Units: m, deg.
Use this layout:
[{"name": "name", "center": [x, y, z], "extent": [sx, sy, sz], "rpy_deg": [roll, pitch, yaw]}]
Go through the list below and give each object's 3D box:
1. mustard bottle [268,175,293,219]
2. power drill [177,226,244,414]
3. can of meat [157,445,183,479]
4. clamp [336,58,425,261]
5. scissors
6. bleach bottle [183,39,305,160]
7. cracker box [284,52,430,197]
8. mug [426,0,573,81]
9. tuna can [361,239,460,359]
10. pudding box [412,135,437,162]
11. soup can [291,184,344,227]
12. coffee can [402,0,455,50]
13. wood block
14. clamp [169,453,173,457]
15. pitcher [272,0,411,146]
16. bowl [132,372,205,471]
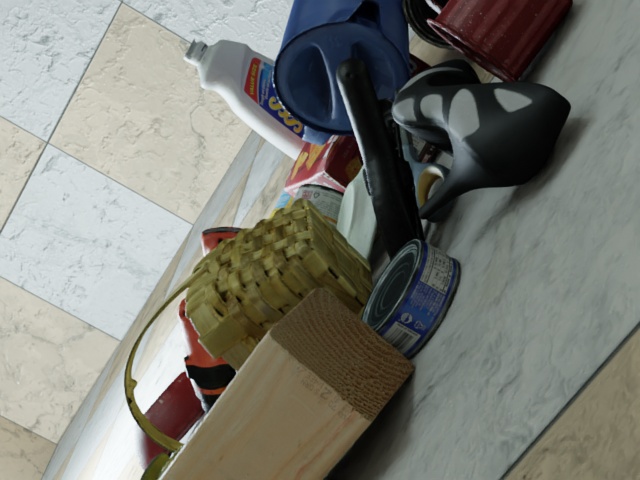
[{"name": "mustard bottle", "center": [-0.039, -0.029, 1.394], "extent": [0.191, 0.058, 0.096], "rpy_deg": [-63, 8, -16]}, {"name": "power drill", "center": [-0.107, 0.090, 1.178], "extent": [0.187, 0.057, 0.184], "rpy_deg": [-86, -8, -51]}, {"name": "can of meat", "center": [-0.101, 0.236, 0.893], "extent": [0.058, 0.084, 0.102], "rpy_deg": [-53, 13, 37]}, {"name": "clamp", "center": [0.055, -0.054, 0.851], "extent": [0.039, 0.171, 0.120], "rpy_deg": [-14, -4, 20]}, {"name": "scissors", "center": [0.087, -0.075, 0.923], "extent": [0.096, 0.016, 0.201], "rpy_deg": [-35, 40, 49]}, {"name": "bleach bottle", "center": [-0.060, -0.170, 1.346], "extent": [0.102, 0.250, 0.068], "rpy_deg": [-63, 10, -16]}, {"name": "cracker box", "center": [0.042, -0.119, 1.218], "extent": [0.164, 0.072, 0.214], "rpy_deg": [-60, 10, -9]}, {"name": "mug", "center": [0.137, -0.187, 0.853], "extent": [0.081, 0.117, 0.093], "rpy_deg": [-54, -22, 8]}, {"name": "tuna can", "center": [0.064, 0.043, 0.776], "extent": [0.086, 0.033, 0.086], "rpy_deg": [-57, 11, 16]}, {"name": "pudding box", "center": [0.088, -0.100, 1.036], "extent": [0.090, 0.039, 0.113], "rpy_deg": [-61, 10, -6]}, {"name": "soup can", "center": [-0.007, 0.001, 1.099], "extent": [0.069, 0.068, 0.102], "rpy_deg": [149, 142, -70]}, {"name": "coffee can", "center": [0.138, -0.267, 1.081], "extent": [0.103, 0.102, 0.140], "rpy_deg": [-54, 12, 31]}, {"name": "wood block", "center": [-0.036, 0.145, 0.755], "extent": [0.206, 0.090, 0.090], "rpy_deg": [-54, -8, 29]}, {"name": "clamp", "center": [-0.165, 0.207, 1.415], "extent": [0.210, 0.036, 0.164], "rpy_deg": [-50, 15, 40]}, {"name": "pitcher", "center": [0.027, -0.222, 1.104], "extent": [0.149, 0.145, 0.242], "rpy_deg": [-18, 39, 23]}, {"name": "bowl", "center": [-0.176, 0.211, 1.290], "extent": [0.162, 0.055, 0.162], "rpy_deg": [-49, -1, -1]}]
